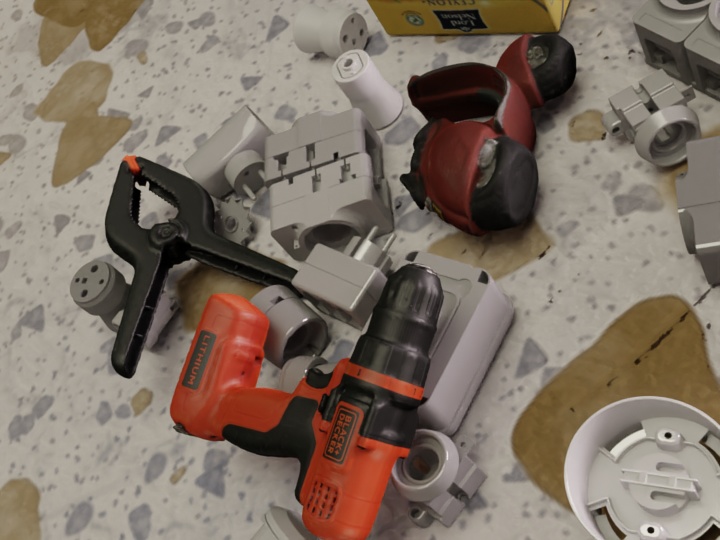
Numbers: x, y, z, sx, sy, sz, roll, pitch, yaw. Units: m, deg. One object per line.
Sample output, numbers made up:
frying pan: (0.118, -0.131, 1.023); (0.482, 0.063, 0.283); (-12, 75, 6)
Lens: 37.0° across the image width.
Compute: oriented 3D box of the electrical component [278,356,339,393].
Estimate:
electrical component: (-0.026, 0.086, 0.790); (0.055, 0.045, 0.045); (0, 61, 30)

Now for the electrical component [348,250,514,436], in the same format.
electrical component: (0.050, 0.052, 0.761); (0.078, 0.057, 0.113); (18, 71, 36)

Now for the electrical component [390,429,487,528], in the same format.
electrical component: (0.048, 0.134, 0.711); (0.048, 0.055, 0.066); (31, 79, 39)

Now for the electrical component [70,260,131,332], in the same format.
electrical component: (-0.217, 0.023, 0.929); (0.045, 0.055, 0.045); (-14, 55, 21)

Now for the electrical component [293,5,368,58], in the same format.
electrical component: (-0.027, -0.217, 0.982); (0.055, 0.045, 0.045); (17, 71, 35)

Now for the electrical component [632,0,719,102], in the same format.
electrical component: (0.283, -0.169, 0.769); (0.089, 0.061, 0.150); (-46, 50, -4)

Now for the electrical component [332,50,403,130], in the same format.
electrical component: (0.004, -0.155, 0.912); (0.044, 0.065, 0.044); (-14, 55, 21)

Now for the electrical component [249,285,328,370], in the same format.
electrical component: (-0.058, 0.046, 0.827); (0.047, 0.055, 0.055); (35, 81, 36)

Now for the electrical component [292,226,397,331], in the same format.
electrical component: (0.000, 0.000, 0.828); (0.066, 0.047, 0.076); (23, 74, 37)

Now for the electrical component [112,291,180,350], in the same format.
electrical component: (-0.180, 0.038, 0.910); (0.040, 0.040, 0.046); (23, 69, 37)

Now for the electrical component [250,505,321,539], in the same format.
electrical component: (-0.041, 0.197, 0.706); (0.051, 0.080, 0.080); (-50, 50, 0)

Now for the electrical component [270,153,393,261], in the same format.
electrical component: (-0.024, -0.046, 0.868); (0.089, 0.050, 0.055); (-18, 54, 19)

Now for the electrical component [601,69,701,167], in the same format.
electrical component: (0.216, -0.108, 0.779); (0.066, 0.048, 0.055); (-29, 44, 10)

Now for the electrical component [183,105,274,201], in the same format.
electrical component: (-0.105, -0.093, 0.948); (0.077, 0.043, 0.079); (-43, 60, 5)

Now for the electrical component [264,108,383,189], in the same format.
electrical component: (-0.031, -0.095, 0.903); (0.089, 0.050, 0.055); (-16, 55, 19)

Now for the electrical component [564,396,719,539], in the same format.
electrical component: (0.178, 0.129, 0.637); (0.099, 0.064, 0.099); (-14, 55, 21)

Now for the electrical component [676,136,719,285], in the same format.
electrical component: (0.244, -0.041, 0.717); (0.056, 0.050, 0.089); (-10, 57, 23)
